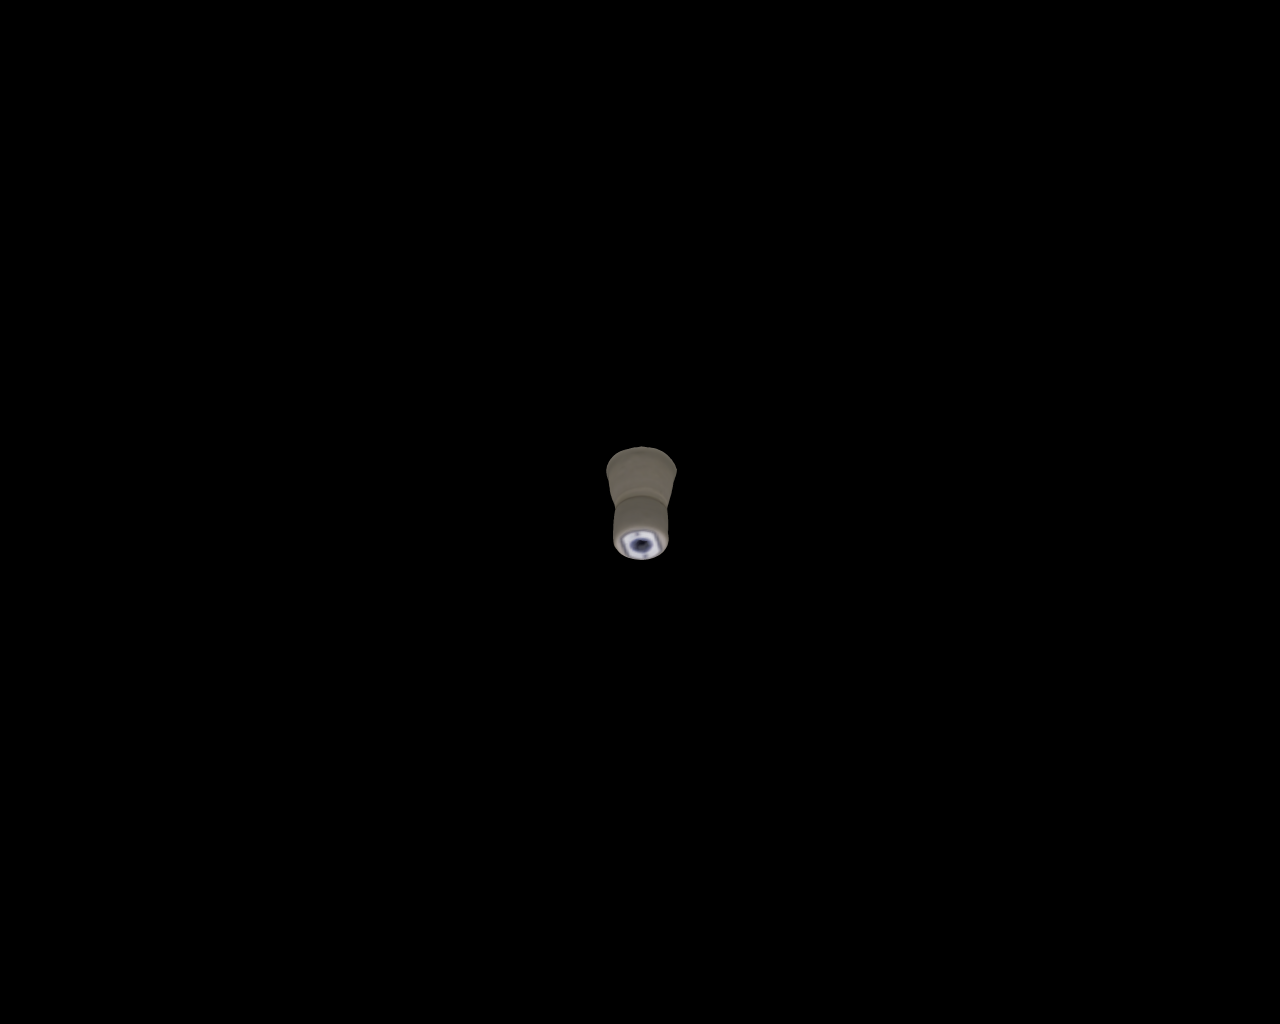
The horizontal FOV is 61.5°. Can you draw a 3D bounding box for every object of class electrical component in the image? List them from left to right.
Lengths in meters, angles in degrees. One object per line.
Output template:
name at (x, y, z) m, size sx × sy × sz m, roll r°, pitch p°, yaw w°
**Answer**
electrical component at (0.001, -0.003, 0.650) m, size 0.044 × 0.065 × 0.044 m, roll 0°, pitch -42°, yaw 0°
